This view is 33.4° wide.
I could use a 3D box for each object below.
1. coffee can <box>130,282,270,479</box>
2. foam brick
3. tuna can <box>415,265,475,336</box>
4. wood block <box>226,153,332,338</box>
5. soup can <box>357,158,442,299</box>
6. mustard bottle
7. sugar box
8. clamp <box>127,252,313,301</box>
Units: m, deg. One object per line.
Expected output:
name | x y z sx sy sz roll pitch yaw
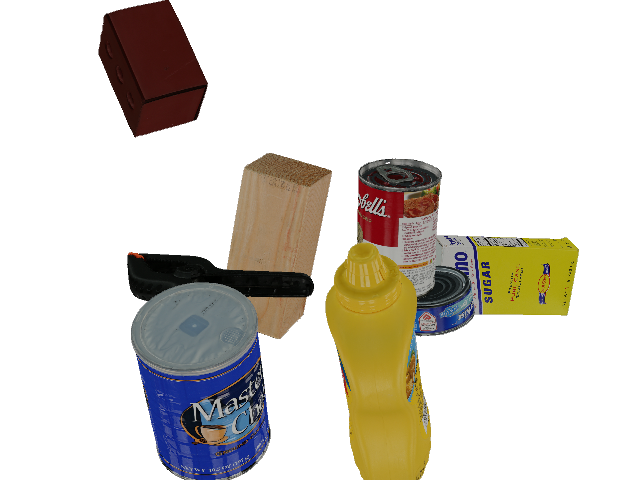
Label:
coffee can | -0.098 0.121 0.901 0.103 0.140 0.103 -2 40 2
foam brick | -0.123 -0.126 0.777 0.051 0.078 0.053 -18 -17 -23
tuna can | 0.109 0.059 1.061 0.086 0.034 0.086 -9 25 4
wood block | -0.058 0.005 1.355 0.090 0.206 0.090 17 22 14
soup can | 0.064 -0.009 0.883 0.068 0.102 0.068 0 25 0
mustard bottle | 0.038 0.075 0.700 0.058 0.191 0.096 -3 44 7
sugar box | 0.223 0.044 1.317 0.176 0.093 0.048 0 21 -12
clamp | -0.135 0.048 1.086 0.210 0.036 0.164 12 21 35
